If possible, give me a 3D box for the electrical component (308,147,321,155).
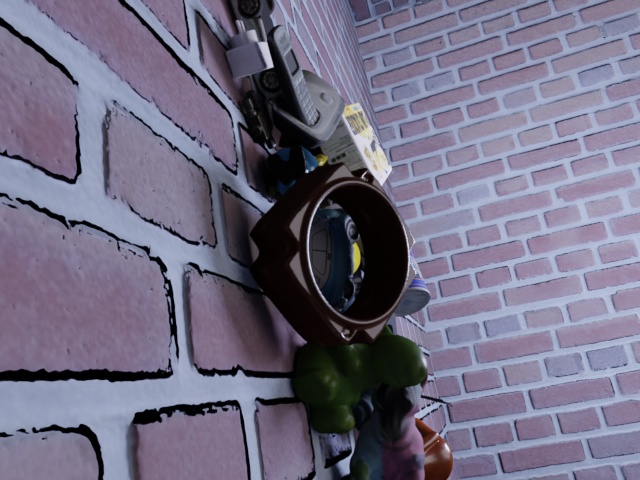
[{"bbox_3d":[-0.036,-0.223,1.002,0.134,0.058,0.115,63,20,-44],"label":"electrical component"}]

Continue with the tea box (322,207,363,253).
[{"bbox_3d":[0.050,-0.060,1.162,0.098,0.068,0.169,-68,143,-68],"label":"tea box"}]

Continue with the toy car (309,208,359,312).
[{"bbox_3d":[-0.011,0.024,0.783,0.103,0.109,0.161,21,65,-45],"label":"toy car"}]

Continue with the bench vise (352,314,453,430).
[{"bbox_3d":[0.120,0.232,0.958,0.223,0.129,0.240,5,81,-46],"label":"bench vise"}]

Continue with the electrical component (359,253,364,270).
[{"bbox_3d":[0.087,0.064,1.228,0.119,0.048,0.075,22,55,-75],"label":"electrical component"}]

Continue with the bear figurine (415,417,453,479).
[{"bbox_3d":[0.152,0.416,1.009,0.196,0.132,0.120,5,93,-33],"label":"bear figurine"}]

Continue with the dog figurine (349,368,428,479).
[{"bbox_3d":[0.109,0.294,0.808,0.191,0.109,0.219,76,25,-56],"label":"dog figurine"}]

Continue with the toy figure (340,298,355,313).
[{"bbox_3d":[0.040,0.142,0.918,0.057,0.064,0.154,71,9,-66],"label":"toy figure"}]

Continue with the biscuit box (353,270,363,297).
[{"bbox_3d":[0.086,0.123,1.132,0.202,0.063,0.059,51,27,-62],"label":"biscuit box"}]

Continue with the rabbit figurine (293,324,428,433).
[{"bbox_3d":[0.065,0.177,0.746,0.159,0.170,0.121,-77,150,-62],"label":"rabbit figurine"}]

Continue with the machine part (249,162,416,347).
[{"bbox_3d":[0.025,0.019,0.689,0.201,0.087,0.201,53,54,-19],"label":"machine part"}]

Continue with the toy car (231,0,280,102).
[{"bbox_3d":[-0.092,-0.320,0.871,0.073,0.056,0.201,-60,138,-63],"label":"toy car"}]

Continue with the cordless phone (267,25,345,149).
[{"bbox_3d":[-0.033,-0.245,0.818,0.147,0.089,0.184,-66,147,-44],"label":"cordless phone"}]

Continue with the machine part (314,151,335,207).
[{"bbox_3d":[0.008,-0.140,1.058,0.243,0.079,0.079,-86,158,-53],"label":"machine part"}]

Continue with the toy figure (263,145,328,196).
[{"bbox_3d":[-0.035,-0.094,0.823,0.180,0.082,0.089,-16,112,-84],"label":"toy figure"}]

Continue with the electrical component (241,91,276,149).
[{"bbox_3d":[-0.090,-0.173,0.799,0.063,0.021,0.093,-83,156,-57],"label":"electrical component"}]
